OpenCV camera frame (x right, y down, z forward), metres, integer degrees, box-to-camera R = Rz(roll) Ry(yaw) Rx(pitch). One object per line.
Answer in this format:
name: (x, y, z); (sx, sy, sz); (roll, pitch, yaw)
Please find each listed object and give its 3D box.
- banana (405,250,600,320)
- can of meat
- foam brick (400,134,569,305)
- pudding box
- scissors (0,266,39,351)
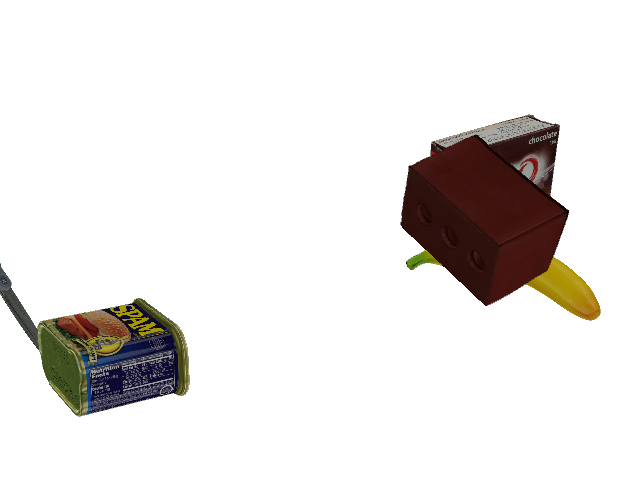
banana: (0.188, 0.030, 1.059); (0.198, 0.069, 0.037); (14, -32, 26)
can of meat: (-0.160, 0.088, 0.812); (0.083, 0.057, 0.102); (-11, 20, -30)
foam brick: (0.092, -0.012, 0.609); (0.051, 0.053, 0.078); (-27, 54, -26)
pudding box: (0.135, -0.044, 0.842); (0.113, 0.090, 0.039); (-20, 35, -35)
scissors: (-0.325, 0.026, 1.090); (0.016, 0.201, 0.096); (-26, 26, 24)
